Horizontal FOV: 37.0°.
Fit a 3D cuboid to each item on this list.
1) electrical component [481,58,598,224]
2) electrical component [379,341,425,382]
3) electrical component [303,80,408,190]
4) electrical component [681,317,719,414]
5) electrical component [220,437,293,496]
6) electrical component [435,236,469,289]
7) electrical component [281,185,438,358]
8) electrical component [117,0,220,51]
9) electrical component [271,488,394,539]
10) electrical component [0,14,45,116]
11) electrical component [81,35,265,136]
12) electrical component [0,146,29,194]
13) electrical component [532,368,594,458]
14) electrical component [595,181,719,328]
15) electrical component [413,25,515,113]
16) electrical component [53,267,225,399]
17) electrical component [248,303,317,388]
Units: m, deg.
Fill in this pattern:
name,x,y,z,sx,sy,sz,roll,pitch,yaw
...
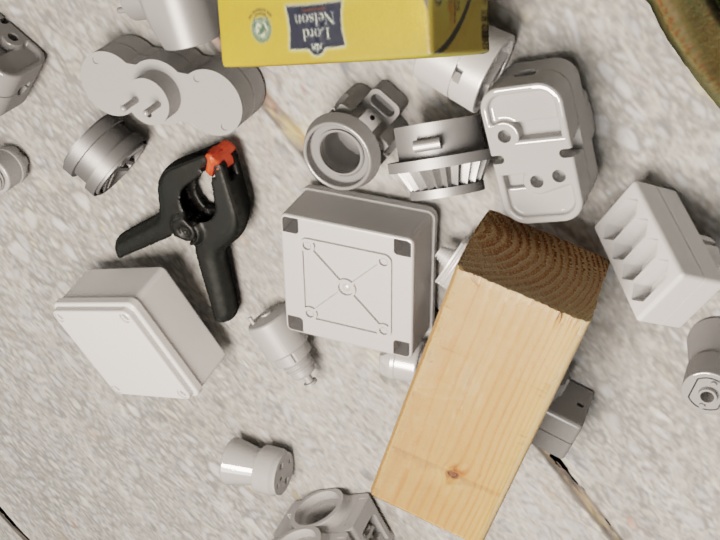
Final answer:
name,x,y,z,sx,sy,sz,roll,pitch,yaw
electrical component,0.120,-0.086,0.702,0.054,0.059,0.095,-3,118,28
electrical component,0.048,0.074,0.856,0.061,0.035,0.035,11,124,17
electrical component,-0.005,-0.092,0.762,0.058,0.057,0.078,41,129,-3
electrical component,0.242,0.068,0.736,0.044,0.065,0.044,13,125,19
electrical component,-0.095,0.181,0.990,0.055,0.045,0.045,10,124,20
electrical component,0.091,0.008,0.787,0.081,0.043,0.043,34,129,3
electrical component,0.000,0.000,0.818,0.109,0.056,0.108,12,125,19
electrical component,-0.145,-0.199,0.770,0.079,0.044,0.077,0,120,27
electrical component,-0.045,0.268,0.953,0.089,0.150,0.061,-14,115,32
electrical component,-0.310,-0.172,0.864,0.095,0.053,0.059,41,129,-3
electrical component,-0.148,-0.131,0.796,0.138,0.073,0.052,13,125,19
electrical component,-0.313,-0.080,0.919,0.035,0.061,0.035,13,125,19
electrical component,0.135,0.086,0.813,0.083,0.047,0.075,27,128,8
electrical component,0.209,-0.007,0.705,0.076,0.083,0.047,10,135,-27
electrical component,0.067,-0.137,0.699,0.047,0.055,0.055,30,129,11
electrical component,-0.191,0.054,0.929,0.109,0.056,0.108,-2,131,40
electrical component,-0.061,0.064,0.900,0.040,0.040,0.078,-20,110,34
